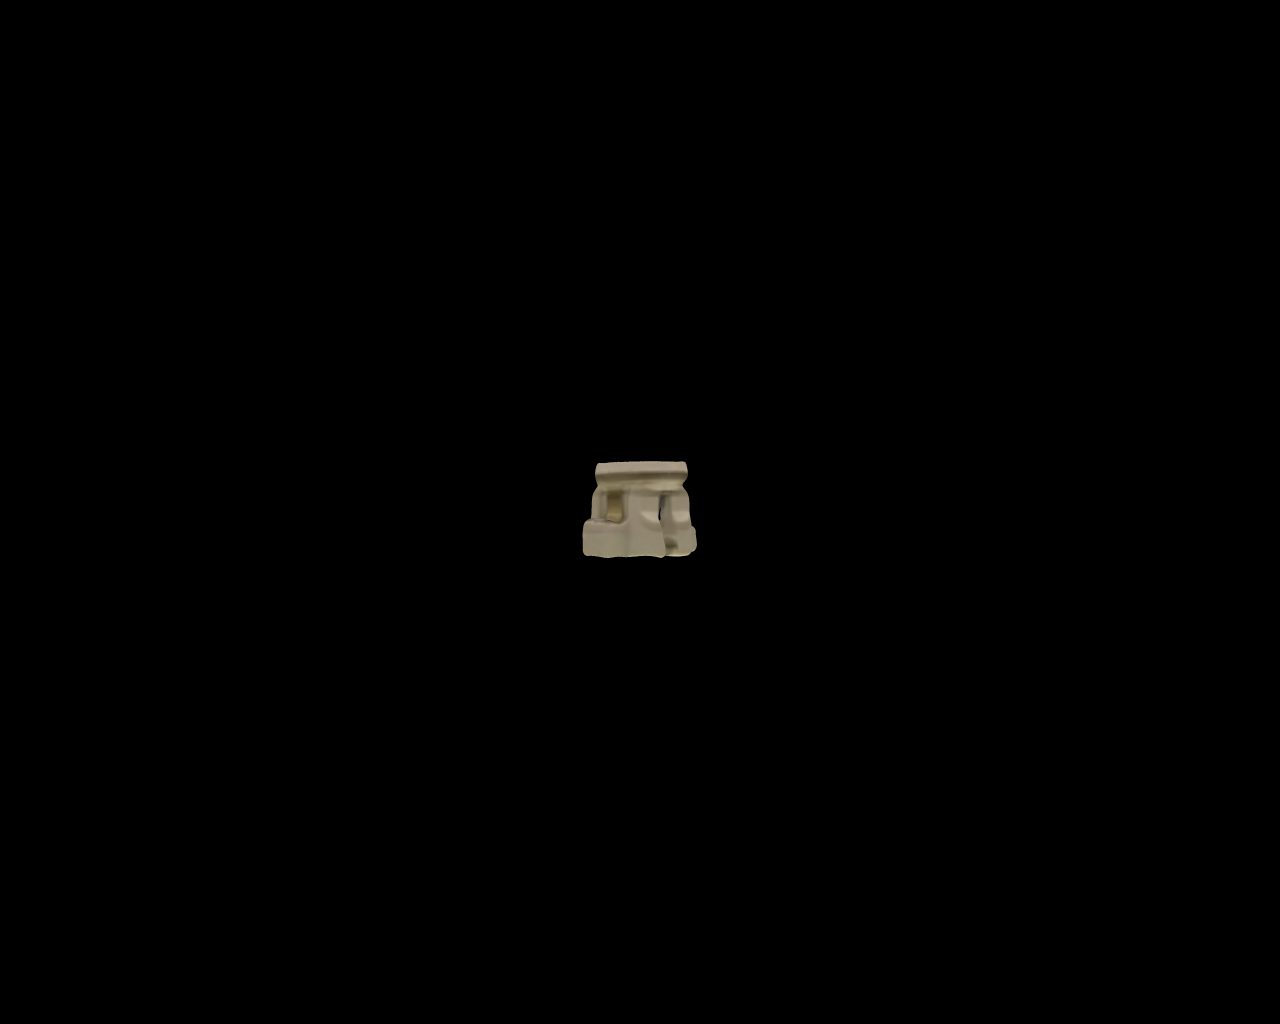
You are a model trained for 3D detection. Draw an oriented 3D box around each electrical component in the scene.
[{"bbox_3d":[0.001,-0.003,0.650,0.078,0.057,0.058,0,0,-44],"label":"electrical component"}]
